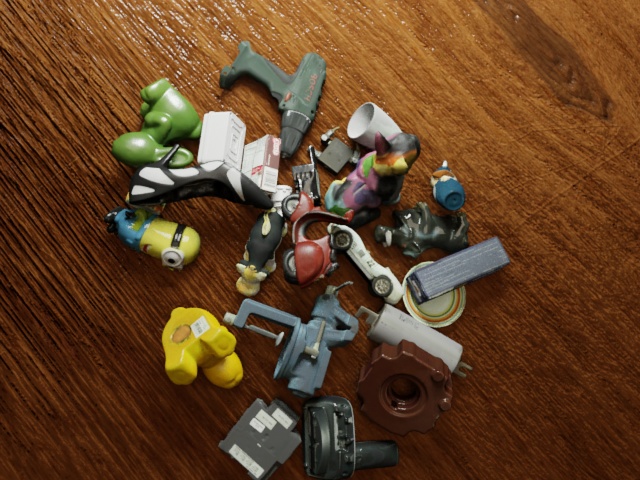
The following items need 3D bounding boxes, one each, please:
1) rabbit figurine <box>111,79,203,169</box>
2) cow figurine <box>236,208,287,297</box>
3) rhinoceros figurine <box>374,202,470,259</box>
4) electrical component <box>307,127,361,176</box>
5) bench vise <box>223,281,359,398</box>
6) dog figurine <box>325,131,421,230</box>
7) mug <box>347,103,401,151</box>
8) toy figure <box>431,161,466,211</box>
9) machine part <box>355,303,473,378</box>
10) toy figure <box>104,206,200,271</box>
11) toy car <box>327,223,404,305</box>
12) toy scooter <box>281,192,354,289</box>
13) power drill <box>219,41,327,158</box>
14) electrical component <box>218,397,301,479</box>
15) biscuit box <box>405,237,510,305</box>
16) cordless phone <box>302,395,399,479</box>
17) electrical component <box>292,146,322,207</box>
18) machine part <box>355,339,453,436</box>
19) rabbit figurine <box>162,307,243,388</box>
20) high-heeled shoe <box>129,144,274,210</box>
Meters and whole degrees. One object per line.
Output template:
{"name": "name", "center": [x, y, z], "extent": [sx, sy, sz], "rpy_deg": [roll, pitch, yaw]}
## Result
{"name": "rabbit figurine", "center": [-0.321, -0.197, 1.053], "extent": [0.159, 0.121, 0.170], "rpy_deg": [46, 67, -15]}
{"name": "cow figurine", "center": [-0.113, 0.024, 1.029], "extent": [0.068, 0.098, 0.167], "rpy_deg": [18, 73, -1]}
{"name": "rhinoceros figurine", "center": [0.204, -0.016, 1.079], "extent": [0.190, 0.073, 0.112], "rpy_deg": [5, 89, -5]}
{"name": "electrical component", "center": [0.035, -0.181, 1.108], "extent": [0.102, 0.045, 0.078], "rpy_deg": [43, 78, 5]}
{"name": "bench vise", "center": [-0.056, 0.163, 0.998], "extent": [0.241, 0.129, 0.223], "rpy_deg": [21, 75, -4]}
{"name": "dog figurine", "center": [0.099, -0.116, 1.013], "extent": [0.191, 0.219, 0.108], "rpy_deg": [-34, 80, -11]}
{"name": "mug", "center": [0.117, -0.223, 1.104], "extent": [0.107, 0.110, 0.081], "rpy_deg": [28, 109, -30]}
{"name": "toy figure", "center": [0.251, -0.109, 1.070], "extent": [0.058, 0.154, 0.064], "rpy_deg": [6, 117, -2]}
{"name": "machine part", "center": [0.181, 0.192, 1.028], "extent": [0.243, 0.079, 0.079], "rpy_deg": [30, 78, 2]}
{"name": "toy figure", "center": [-0.318, -0.010, 1.031], "extent": [0.180, 0.082, 0.089], "rpy_deg": [28, 80, 4]}
{"name": "toy car", "center": [0.086, 0.044, 1.052], "extent": [0.056, 0.073, 0.202], "rpy_deg": [-40, 84, -7]}
{"name": "toy scooter", "center": [-0.002, -0.003, 0.993], "extent": [0.135, 0.075, 0.184], "rpy_deg": [-4, 78, 6]}
{"name": "power drill", "center": [-0.100, -0.304, 1.106], "extent": [0.207, 0.086, 0.232], "rpy_deg": [25, 76, 5]}
{"name": "electrical component", "center": [-0.100, 0.359, 0.985], "extent": [0.115, 0.058, 0.134], "rpy_deg": [43, 79, 3]}
{"name": "biscuit box", "center": [0.272, 0.060, 1.052], "extent": [0.203, 0.059, 0.063], "rpy_deg": [-20, 75, -18]}
{"name": "cordless phone", "center": [0.061, 0.362, 0.996], "extent": [0.184, 0.089, 0.146], "rpy_deg": [1, 78, -15]}
{"name": "electrical component", "center": [-0.027, -0.126, 1.074], "extent": [0.048, 0.075, 0.119], "rpy_deg": [-9, 83, 6]}
{"name": "machine part", "center": [0.153, 0.273, 0.985], "extent": [0.179, 0.056, 0.179], "rpy_deg": [3, 106, 11]}
{"name": "rabbit figurine", "center": [-0.209, 0.206, 0.970], "extent": [0.122, 0.173, 0.163], "rpy_deg": [-46, 41, -12]}
{"name": "high-heeled shoe", "center": [-0.221, -0.078, 0.986], "extent": [0.249, 0.086, 0.145], "rpy_deg": [29, 74, 4]}
